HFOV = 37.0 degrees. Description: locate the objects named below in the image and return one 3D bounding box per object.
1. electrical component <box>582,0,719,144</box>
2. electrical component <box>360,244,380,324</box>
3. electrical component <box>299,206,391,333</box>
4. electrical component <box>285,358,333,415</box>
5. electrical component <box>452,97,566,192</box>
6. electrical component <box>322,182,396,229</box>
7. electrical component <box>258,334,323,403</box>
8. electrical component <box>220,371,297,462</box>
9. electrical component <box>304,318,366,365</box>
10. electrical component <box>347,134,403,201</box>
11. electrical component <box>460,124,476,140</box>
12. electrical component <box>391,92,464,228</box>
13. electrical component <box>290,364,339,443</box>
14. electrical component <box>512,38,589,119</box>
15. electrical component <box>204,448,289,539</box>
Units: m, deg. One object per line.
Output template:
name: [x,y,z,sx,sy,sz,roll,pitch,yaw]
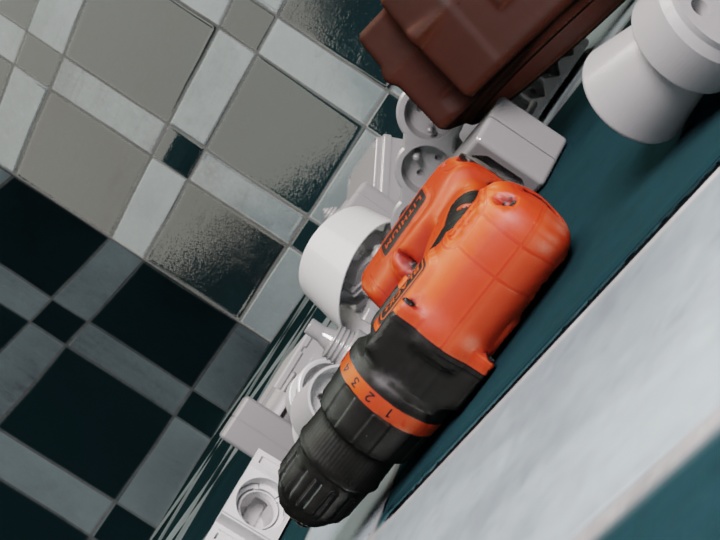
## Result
electrical component: [0.113,-0.078,0.384,0.045,0.045,0.055,-59,5,-34]
electrical component: [0.021,0.014,0.836,0.062,0.048,0.048,-63,3,2]
electrical component: [0.000,0.000,0.878,0.099,0.064,0.099,-28,-43,-31]
electrical component: [-0.030,0.093,0.804,0.045,0.045,0.055,-58,3,-22]
electrical component: [0.089,-0.073,0.656,0.075,0.047,0.083,-58,4,-30]
electrical component: [0.010,-0.032,0.963,0.061,0.096,0.061,-53,3,41]
electrical component: [-0.057,0.113,0.961,0.099,0.048,0.099,-58,4,-30]
electrical component: [-0.065,0.120,0.869,0.076,0.066,0.047,-57,3,-11]
electrical component: [-0.009,0.054,0.728,0.035,0.061,0.035,-56,3,5]
electrical component: [0.025,-0.062,1.068,0.108,0.056,0.108,131,146,-64]
electrical component: [0.116,-0.144,0.892,0.138,0.052,0.073,-54,4,34]
electrical component: [0.057,-0.088,0.841,0.073,0.052,0.138,-64,-22,-66]
electrical component: [-0.023,0.093,0.709,0.043,0.043,0.081,-58,3,-26]
electrical component: [0.125,-0.144,0.809,0.083,0.047,0.076,-56,-3,3]
electrical component: [-0.074,0.170,0.738,0.081,0.042,0.063,-58,0,-39]
